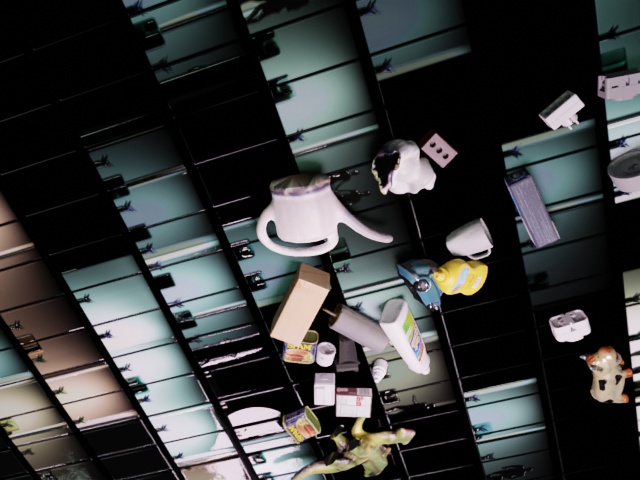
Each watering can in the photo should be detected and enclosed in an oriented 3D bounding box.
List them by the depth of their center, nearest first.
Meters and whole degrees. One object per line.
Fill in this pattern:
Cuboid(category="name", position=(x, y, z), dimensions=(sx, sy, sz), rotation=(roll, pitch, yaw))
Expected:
Cuboid(category="watering can", position=(0.004, -0.066, 1.306), dimensions=(0.347, 0.106, 0.220), rotation=(-6, 115, 5))

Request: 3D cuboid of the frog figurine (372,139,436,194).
Cuboid(category="frog figurine", position=(0.213, -0.179, 1.266), dimensions=(0.160, 0.124, 0.135), rotation=(-6, 112, -35))

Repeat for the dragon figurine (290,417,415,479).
Cuboid(category="dragon figurine", position=(0.122, 0.705, 1.653), dimensions=(0.408, 0.124, 0.239), rotation=(-39, 117, 11))
